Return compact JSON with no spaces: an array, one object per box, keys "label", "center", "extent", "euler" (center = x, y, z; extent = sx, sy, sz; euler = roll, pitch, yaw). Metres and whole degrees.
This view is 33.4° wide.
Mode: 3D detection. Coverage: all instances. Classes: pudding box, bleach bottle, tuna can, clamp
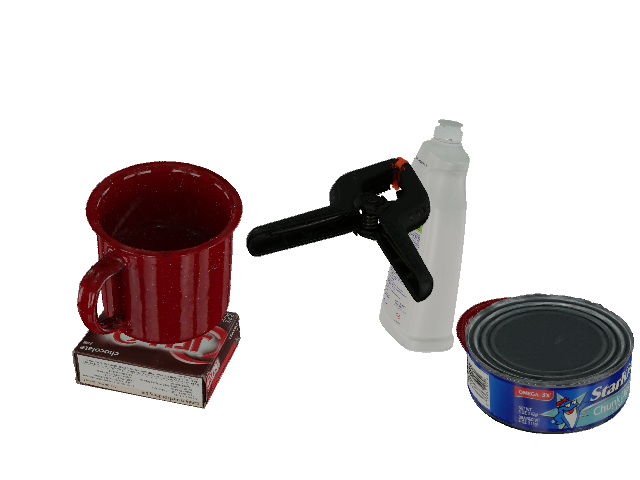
[{"label":"pudding box","center":[-0.132,0.088,0.871],"extent":[0.113,0.039,0.090],"euler":[7,30,11]},{"label":"bleach bottle","center":[0.126,-0.008,1.196],"extent":[0.068,0.251,0.103],"euler":[1,20,-23]},{"label":"tuna can","center":[0.119,0.064,0.560],"extent":[0.086,0.034,0.086],"euler":[-4,27,2]},{"label":"clamp","center":[0.052,-0.017,0.961],"extent":[0.165,0.036,0.209],"euler":[20,34,20]}]

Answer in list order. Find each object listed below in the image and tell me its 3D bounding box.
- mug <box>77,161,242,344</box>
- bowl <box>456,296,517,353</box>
[{"label":"mug","center":[-0.103,0.016,0.656],"extent":[0.093,0.081,0.117],"euler":[26,43,22]},{"label":"bowl","center":[0.208,0.117,1.023],"extent":[0.162,0.055,0.162],"euler":[4,27,-2]}]
